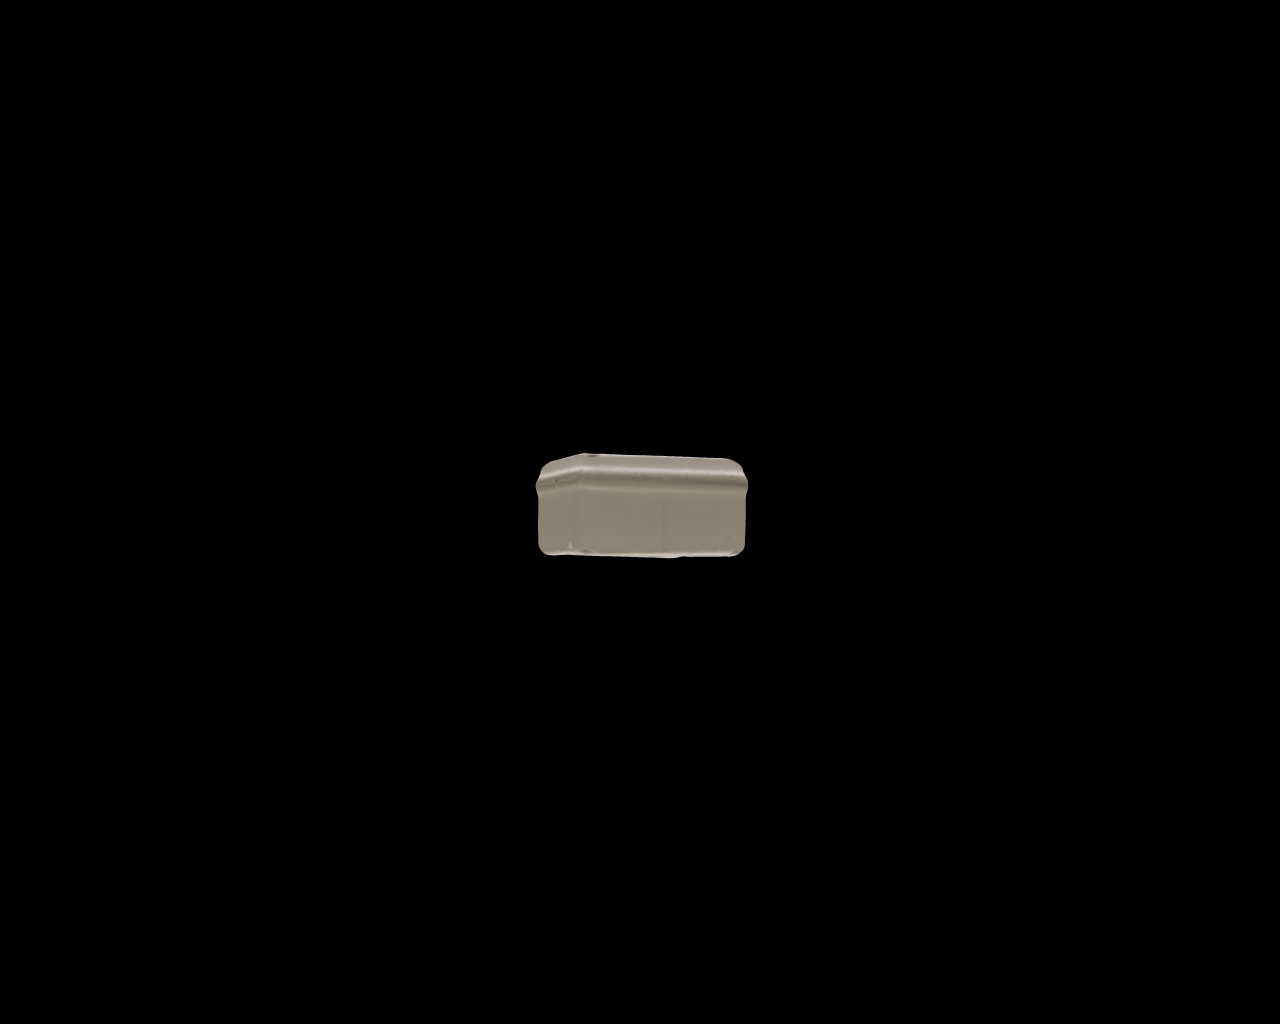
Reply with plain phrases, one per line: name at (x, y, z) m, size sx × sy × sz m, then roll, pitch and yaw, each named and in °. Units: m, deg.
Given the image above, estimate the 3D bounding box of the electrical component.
electrical component at (0.001, -0.003, 0.650) m, size 0.113 × 0.057 × 0.078 m, roll 2°, pitch -3°, yaw -27°
